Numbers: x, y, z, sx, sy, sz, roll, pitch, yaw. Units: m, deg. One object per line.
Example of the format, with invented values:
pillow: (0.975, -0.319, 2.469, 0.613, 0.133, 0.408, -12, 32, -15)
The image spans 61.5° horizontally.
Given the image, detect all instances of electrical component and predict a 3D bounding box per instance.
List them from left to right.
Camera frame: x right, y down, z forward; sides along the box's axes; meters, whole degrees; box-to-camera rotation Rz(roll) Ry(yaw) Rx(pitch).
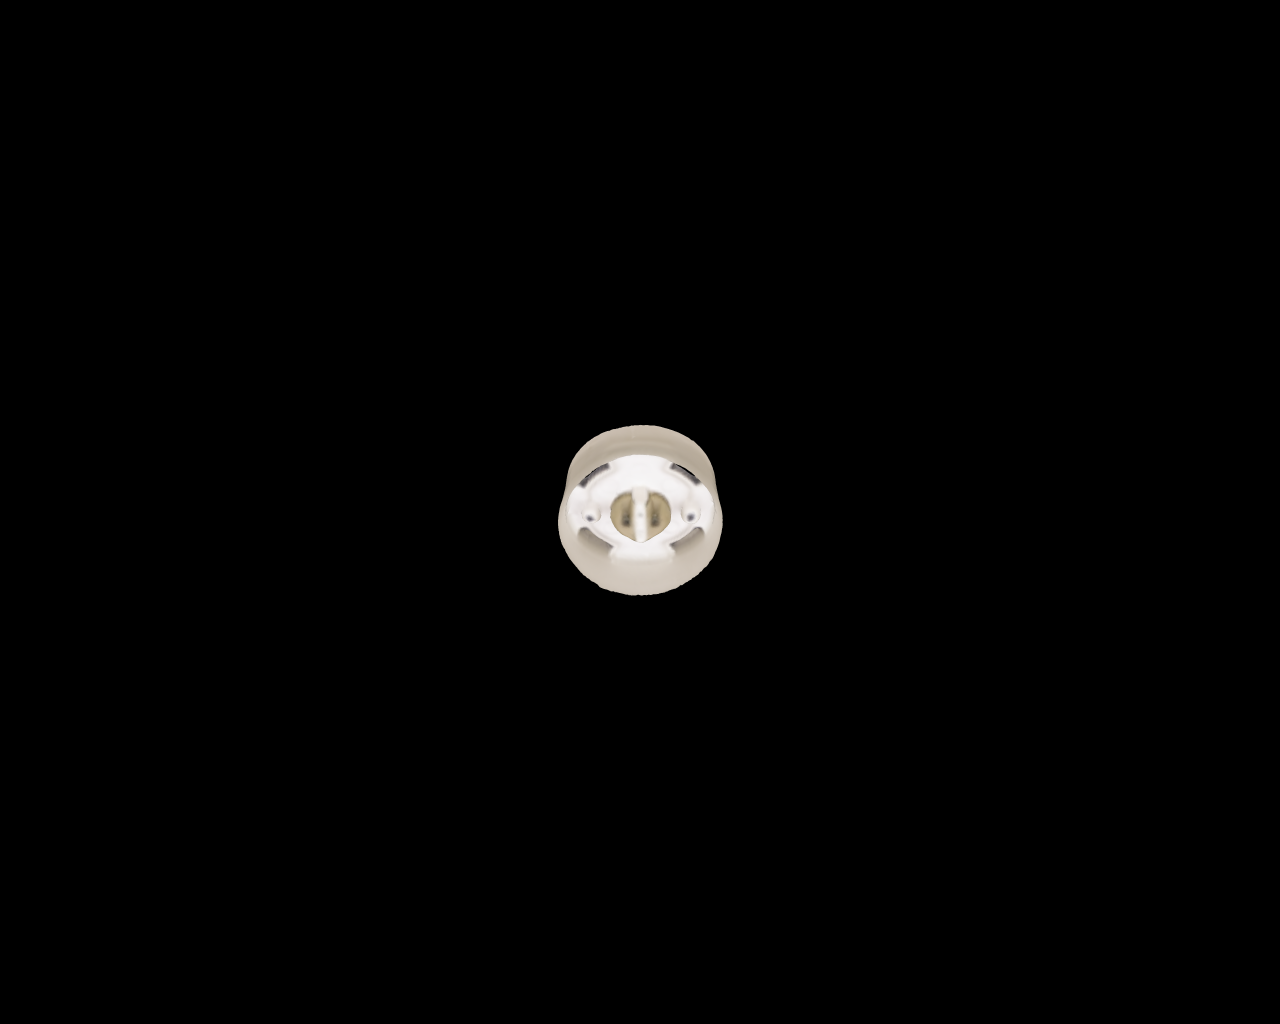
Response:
electrical component: (0.001, -0.003, 0.650, 0.099, 0.064, 0.099, 0, -44, 0)
